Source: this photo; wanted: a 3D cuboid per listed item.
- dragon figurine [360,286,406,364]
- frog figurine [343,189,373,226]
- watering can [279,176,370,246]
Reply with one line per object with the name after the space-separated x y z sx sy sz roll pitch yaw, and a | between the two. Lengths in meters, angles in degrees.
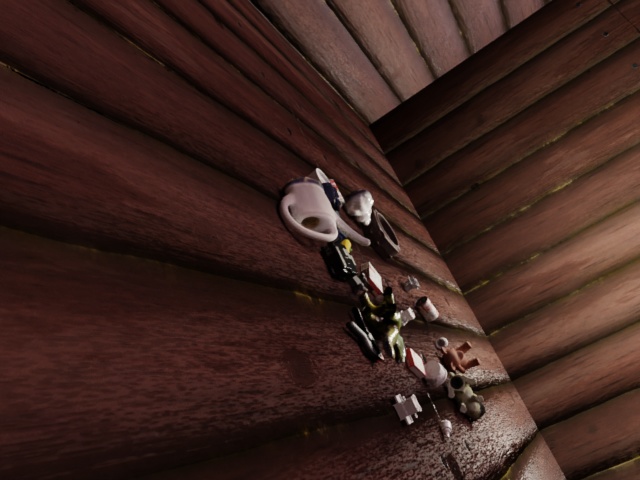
0.237 0.297 1.670 0.238 0.121 0.420 57 17 -30 | dragon figurine
0.175 -0.134 2.209 0.139 0.121 0.159 -26 93 -40 | frog figurine
0.005 -0.082 1.631 0.346 0.102 0.229 13 45 -40 | watering can
